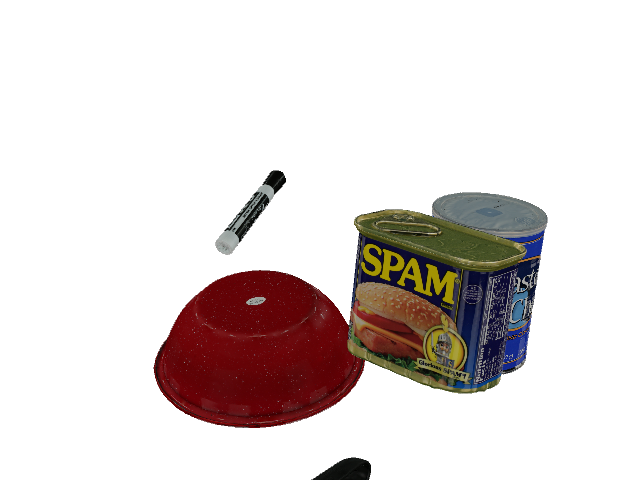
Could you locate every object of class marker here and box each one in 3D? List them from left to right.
[{"bbox_3d":[-0.067,-0.031,1.058,0.020,0.020,0.121,0,39,33],"label":"marker"}]

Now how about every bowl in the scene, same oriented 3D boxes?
[{"bbox_3d":[-0.047,0.069,0.804,0.162,0.055,0.162,-2,30,1],"label":"bowl"}]

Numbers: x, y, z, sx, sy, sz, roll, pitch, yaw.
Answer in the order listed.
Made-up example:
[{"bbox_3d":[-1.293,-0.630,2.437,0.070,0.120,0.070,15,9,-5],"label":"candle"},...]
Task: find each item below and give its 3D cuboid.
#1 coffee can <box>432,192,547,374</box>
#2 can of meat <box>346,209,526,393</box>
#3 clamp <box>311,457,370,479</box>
[{"bbox_3d":[0.146,0.038,0.976,0.103,0.140,0.103,4,21,-2],"label":"coffee can"},{"bbox_3d":[0.065,0.035,0.635,0.102,0.084,0.057,19,22,38],"label":"can of meat"},{"bbox_3d":[-0.051,0.194,0.635,0.210,0.036,0.164,-4,28,1],"label":"clamp"}]
